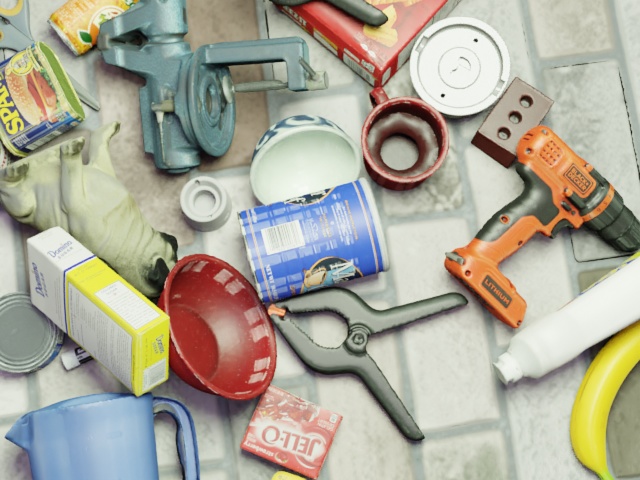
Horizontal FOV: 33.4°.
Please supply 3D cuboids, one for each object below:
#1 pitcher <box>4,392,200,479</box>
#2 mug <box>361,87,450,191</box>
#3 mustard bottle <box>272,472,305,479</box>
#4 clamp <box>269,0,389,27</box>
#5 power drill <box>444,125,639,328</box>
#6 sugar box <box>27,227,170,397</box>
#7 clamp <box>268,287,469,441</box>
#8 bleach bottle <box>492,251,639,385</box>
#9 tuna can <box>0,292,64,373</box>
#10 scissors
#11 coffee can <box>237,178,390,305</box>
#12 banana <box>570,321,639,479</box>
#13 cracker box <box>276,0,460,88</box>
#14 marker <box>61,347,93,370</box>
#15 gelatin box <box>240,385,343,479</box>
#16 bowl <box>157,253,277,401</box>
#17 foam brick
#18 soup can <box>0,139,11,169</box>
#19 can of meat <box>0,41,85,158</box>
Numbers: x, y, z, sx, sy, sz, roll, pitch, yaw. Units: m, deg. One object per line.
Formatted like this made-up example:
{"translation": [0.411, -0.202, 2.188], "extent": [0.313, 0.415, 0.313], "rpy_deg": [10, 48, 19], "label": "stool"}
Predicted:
{"translation": [-0.208, 0.275, 1.075], "extent": [0.149, 0.144, 0.243], "rpy_deg": [-12, 85, 22], "label": "pitcher"}
{"translation": [0.083, -0.110, 1.153], "extent": [0.093, 0.081, 0.117], "rpy_deg": [-28, 83, -4], "label": "mug"}
{"translation": [0.029, 0.312, 1.099], "extent": [0.191, 0.058, 0.096], "rpy_deg": [18, 76, 3], "label": "mustard bottle"}
{"translation": [-0.002, -0.295, 1.131], "extent": [0.171, 0.039, 0.120], "rpy_deg": [11, 75, 5], "label": "clamp"}
{"translation": [0.238, 0.000, 1.137], "extent": [0.184, 0.057, 0.187], "rpy_deg": [41, 86, -15], "label": "power drill"}
{"translation": [-0.222, 0.069, 1.064], "extent": [0.048, 0.093, 0.176], "rpy_deg": [-29, 53, -36], "label": "sugar box"}
{"translation": [0.043, 0.117, 1.140], "extent": [0.210, 0.036, 0.164], "rpy_deg": [12, 82, -1], "label": "clamp"}
{"translation": [0.294, 0.074, 1.114], "extent": [0.250, 0.102, 0.068], "rpy_deg": [-31, 81, -6], "label": "bleach bottle"}
{"translation": [-0.318, 0.100, 1.142], "extent": [0.086, 0.034, 0.086], "rpy_deg": [0, 81, 0], "label": "tuna can"}
{"translation": [-0.317, -0.229, 1.200], "extent": [0.202, 0.016, 0.096], "rpy_deg": [25, 87, 4], "label": "scissors"}
{"translation": [-0.007, 0.001, 1.125], "extent": [0.140, 0.103, 0.103], "rpy_deg": [-15, 82, -2], "label": "coffee can"}
{"translation": [0.311, 0.160, 1.138], "extent": [0.069, 0.037, 0.198], "rpy_deg": [23, 83, -14], "label": "banana"}
{"translation": [0.074, -0.301, 1.187], "extent": [0.164, 0.072, 0.213], "rpy_deg": [41, 83, 7], "label": "cracker box"}
{"translation": [-0.219, 0.108, 1.149], "extent": [0.121, 0.020, 0.020], "rpy_deg": [-23, 82, -4], "label": "marker"}
{"translation": [-0.030, 0.203, 1.130], "extent": [0.089, 0.030, 0.073], "rpy_deg": [23, 82, 3], "label": "gelatin box"}
{"translation": [-0.118, 0.098, 1.105], "extent": [0.055, 0.161, 0.162], "rpy_deg": [-29, 81, 32], "label": "bowl"}
{"translation": [0.210, -0.129, 1.172], "extent": [0.053, 0.051, 0.078], "rpy_deg": [34, 82, 5], "label": "foam brick"}
{"translation": [-0.376, -0.098, 1.138], "extent": [0.068, 0.102, 0.068], "rpy_deg": [0, 81, -1], "label": "soup can"}
{"translation": [-0.314, -0.154, 1.162], "extent": [0.084, 0.057, 0.102], "rpy_deg": [-28, 83, 6], "label": "can of meat"}
